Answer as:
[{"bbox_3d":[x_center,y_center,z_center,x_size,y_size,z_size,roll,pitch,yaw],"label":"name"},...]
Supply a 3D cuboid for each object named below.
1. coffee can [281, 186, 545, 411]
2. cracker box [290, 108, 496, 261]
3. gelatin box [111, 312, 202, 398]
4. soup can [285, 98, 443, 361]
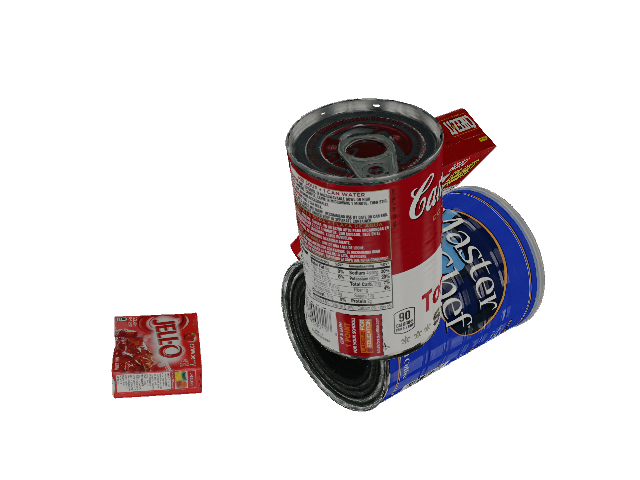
[{"bbox_3d":[0.060,0.035,0.692,0.140,0.103,0.103,-24,13,-32],"label":"coffee can"},{"bbox_3d":[0.082,-0.052,1.248,0.163,0.072,0.214,-25,-18,-51],"label":"cracker box"},{"bbox_3d":[-0.138,0.095,0.904,0.073,0.030,0.089,-2,28,-7],"label":"gelatin box"},{"bbox_3d":[0.022,-0.004,0.486,0.068,0.102,0.068,-3,36,2],"label":"soup can"}]
